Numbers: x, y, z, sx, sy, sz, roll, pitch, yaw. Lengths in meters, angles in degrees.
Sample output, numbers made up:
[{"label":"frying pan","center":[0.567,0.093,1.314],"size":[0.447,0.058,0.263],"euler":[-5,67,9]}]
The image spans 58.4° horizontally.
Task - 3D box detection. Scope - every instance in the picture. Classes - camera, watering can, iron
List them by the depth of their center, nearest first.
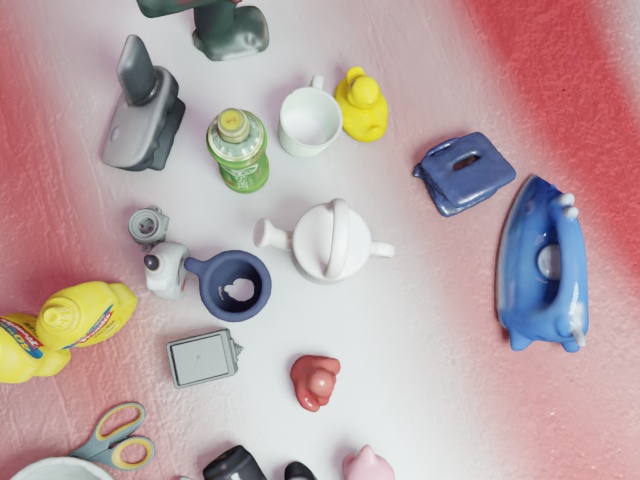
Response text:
[{"label":"watering can","center":[0.007,0.005,0.724],"size":[0.173,0.194,0.101],"euler":[-15,84,-6]},{"label":"camera","center":[-0.077,0.328,0.725],"size":[0.143,0.100,0.137],"euler":[-31,86,-7]},{"label":"iron","center":[0.316,0.023,0.771],"size":[0.118,0.141,0.258],"euler":[1,83,-4]}]

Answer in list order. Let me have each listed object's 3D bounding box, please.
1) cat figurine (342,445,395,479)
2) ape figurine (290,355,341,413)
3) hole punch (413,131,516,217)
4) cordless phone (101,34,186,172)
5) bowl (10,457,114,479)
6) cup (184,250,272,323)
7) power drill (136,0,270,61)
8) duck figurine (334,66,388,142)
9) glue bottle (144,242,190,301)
[{"label":"cat figurine","center":[0.055,0.324,0.727],"size":[0.067,0.117,0.128],"euler":[21,82,-1]},{"label":"ape figurine","center":[-0.003,0.186,0.753],"size":[0.078,0.092,0.076],"euler":[-40,87,-8]},{"label":"hole punch","center":[0.200,-0.096,0.803],"size":[0.109,0.091,0.101],"euler":[-28,86,-7]},{"label":"cordless phone","center":[-0.242,-0.171,0.732],"size":[0.094,0.185,0.148],"euler":[13,82,-2]},{"label":"bowl","center":[-0.316,0.350,0.718],"size":[0.167,0.074,0.167],"euler":[1,83,-4]},{"label":"cup","center":[-0.121,0.057,0.758],"size":[0.118,0.095,0.092],"euler":[25,82,-1]},{"label":"power drill","center":[-0.116,-0.319,0.747],"size":[0.229,0.208,0.075],"euler":[-15,84,-6]},{"label":"duck figurine","center":[0.062,-0.194,0.807],"size":[0.077,0.086,0.104],"euler":[-21,85,-6]},{"label":"glue bottle","center":[-0.196,0.035,0.716],"size":[0.037,0.173,0.078],"euler":[4,83,-3]}]
